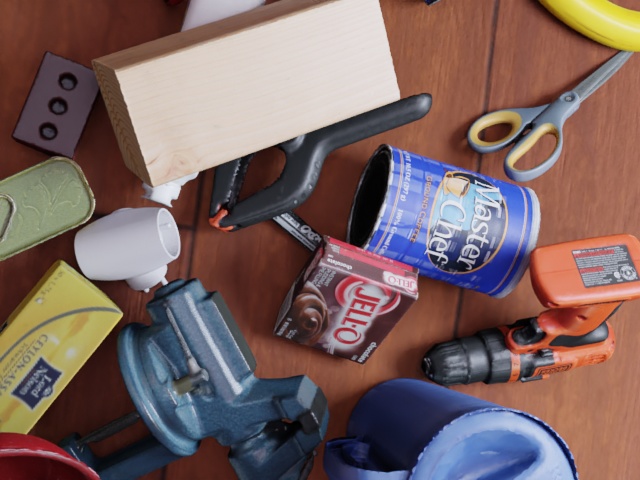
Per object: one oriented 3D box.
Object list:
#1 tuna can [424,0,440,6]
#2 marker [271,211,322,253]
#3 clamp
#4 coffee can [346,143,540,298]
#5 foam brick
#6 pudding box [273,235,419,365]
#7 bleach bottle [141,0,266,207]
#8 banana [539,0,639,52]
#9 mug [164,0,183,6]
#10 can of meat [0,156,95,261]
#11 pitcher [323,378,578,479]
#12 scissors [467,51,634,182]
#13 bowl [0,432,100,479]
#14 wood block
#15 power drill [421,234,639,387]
[{"bbox_3d":[0.126,-0.240,0.943,0.086,0.086,0.034,-27,98,-11],"label":"tuna can"},{"bbox_3d":[-0.006,0.001,0.953,0.121,0.020,0.020,40,83,-10],"label":"marker"},{"bbox_3d":[-0.030,-0.099,0.923,0.210,0.036,0.165,-45,71,3],"label":"clamp"},{"bbox_3d":[0.106,-0.016,0.935,0.140,0.103,0.103,16,88,-12],"label":"coffee can"},{"bbox_3d":[-0.217,-0.109,0.887,0.053,0.051,0.078,21,87,-12],"label":"foam brick"},{"bbox_3d":[0.021,0.053,0.917,0.090,0.114,0.039,20,49,-11],"label":"pudding box"},{"bbox_3d":[-0.095,-0.150,0.887,0.068,0.102,0.251,19,87,-7],"label":"bleach bottle"},{"bbox_3d":[0.257,-0.223,1.000,0.197,0.037,0.069,20,70,-13],"label":"banana"},{"bbox_3d":[-0.138,-0.252,0.886,0.093,0.081,0.117,-17,95,-12],"label":"mug"},{"bbox_3d":[-0.237,-0.025,0.868,0.102,0.084,0.057,-26,97,-11],"label":"can of meat"},{"bbox_3d":[0.089,0.180,0.864,0.145,0.243,0.149,-40,99,-9],"label":"pitcher"},{"bbox_3d":[0.210,-0.128,0.993,0.096,0.016,0.201,19,54,27],"label":"scissors"},{"bbox_3d":[-0.241,0.195,0.792,0.162,0.055,0.162,-12,130,-16],"label":"bowl"},{"bbox_3d":[-0.055,-0.122,0.816,0.205,0.090,0.091,-22,112,-17],"label":"wood block"},{"bbox_3d":[0.191,0.068,0.920,0.184,0.188,0.057,-9,63,-14],"label":"power drill"}]
